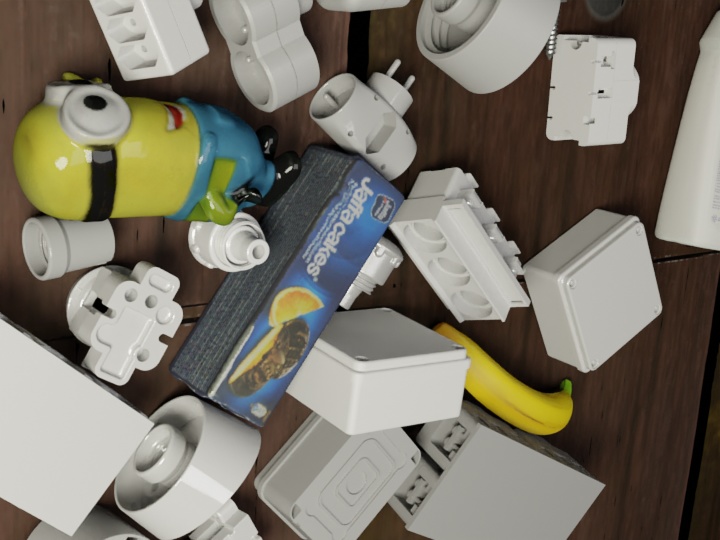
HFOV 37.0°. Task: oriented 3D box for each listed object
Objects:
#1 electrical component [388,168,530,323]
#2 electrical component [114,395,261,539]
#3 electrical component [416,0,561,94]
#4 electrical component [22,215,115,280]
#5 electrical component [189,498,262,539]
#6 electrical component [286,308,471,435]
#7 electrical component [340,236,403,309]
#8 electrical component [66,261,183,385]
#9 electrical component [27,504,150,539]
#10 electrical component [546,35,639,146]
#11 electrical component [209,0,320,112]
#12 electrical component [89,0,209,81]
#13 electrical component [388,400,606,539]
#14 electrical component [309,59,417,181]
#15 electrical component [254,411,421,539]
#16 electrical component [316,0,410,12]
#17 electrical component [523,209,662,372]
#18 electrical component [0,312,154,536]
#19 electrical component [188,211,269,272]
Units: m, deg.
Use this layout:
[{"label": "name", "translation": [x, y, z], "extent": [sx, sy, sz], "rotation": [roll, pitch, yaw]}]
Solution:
[{"label": "electrical component", "translation": [0.081, -0.020, 0.865], "extent": [0.121, 0.079, 0.063], "rotation": [52, 50, -35]}, {"label": "electrical component", "translation": [-0.120, 0.137, 0.745], "extent": [0.064, 0.099, 0.099], "rotation": [41, 78, -31]}, {"label": "electrical component", "translation": [0.087, -0.192, 0.795], "extent": [0.060, 0.108, 0.108], "rotation": [23, 89, -33]}, {"label": "electrical component", "translation": [-0.185, -0.017, 0.684], "extent": [0.046, 0.040, 0.040], "rotation": [-14, 112, -39]}, {"label": "electrical component", "translation": [-0.106, 0.212, 0.809], "extent": [0.055, 0.048, 0.066], "rotation": [-41, 124, -29]}, {"label": "electrical component", "translation": [0.008, 0.074, 0.812], "extent": [0.109, 0.109, 0.056], "rotation": [-4, 108, -36]}, {"label": "electrical component", "translation": [0.000, 0.000, 0.825], "extent": [0.048, 0.048, 0.062], "rotation": [32, 90, -39]}, {"label": "electrical component", "translation": [-0.158, 0.029, 0.706], "extent": [0.058, 0.057, 0.078], "rotation": [32, 84, -39]}, {"label": "electrical component", "translation": [-0.181, 0.215, 0.731], "extent": [0.099, 0.064, 0.099], "rotation": [-8, 102, -44]}, {"label": "electrical component", "translation": [0.201, -0.155, 0.924], "extent": [0.056, 0.050, 0.089], "rotation": [-8, 109, -35]}, {"label": "electrical component", "translation": [-0.057, -0.183, 0.720], "extent": [0.074, 0.052, 0.138], "rotation": [-33, 122, -25]}, {"label": "electrical component", "translation": [-0.125, -0.173, 0.675], "extent": [0.076, 0.047, 0.083], "rotation": [-44, 124, -42]}, {"label": "electrical component", "translation": [0.116, 0.190, 0.946], "extent": [0.186, 0.060, 0.105], "rotation": [30, 97, -39]}, {"label": "electrical component", "translation": [0.013, -0.119, 0.798], "extent": [0.077, 0.043, 0.079], "rotation": [42, 78, -37]}, {"label": "electrical component", "translation": [-0.018, 0.158, 0.850], "extent": [0.113, 0.057, 0.078], "rotation": [-48, 126, -15]}, {"label": "electrical component", "translation": [-0.003, -0.229, 0.746], "extent": [0.059, 0.054, 0.095], "rotation": [-15, 112, -33]}, {"label": "electrical component", "translation": [0.214, 0.018, 0.983], "extent": [0.109, 0.056, 0.108], "rotation": [-35, 122, -24]}, {"label": "electrical component", "translation": [-0.220, 0.087, 0.674], "extent": [0.150, 0.062, 0.089], "rotation": [44, 76, -37]}, {"label": "electrical component", "translation": [-0.086, -0.019, 0.742], "extent": [0.048, 0.062, 0.048], "rotation": [-12, 111, -34]}]
